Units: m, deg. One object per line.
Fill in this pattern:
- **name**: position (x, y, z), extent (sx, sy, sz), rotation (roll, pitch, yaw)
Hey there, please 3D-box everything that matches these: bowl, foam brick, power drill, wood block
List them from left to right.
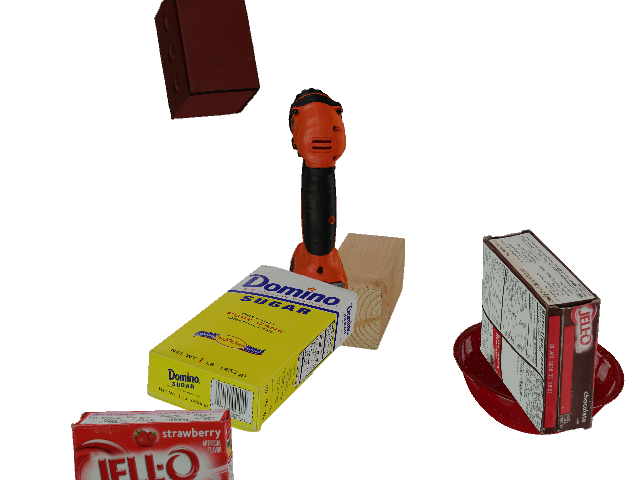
- **foam brick**: position (-0.078, -0.129, 0.727), extent (0.051, 0.078, 0.053), rotation (-7, -10, -21)
- **power drill**: position (-0.005, -0.051, 1.061), extent (0.057, 0.188, 0.184), rotation (-2, 19, -1)
- **wood block**: position (0.060, 0.068, 1.521), extent (0.091, 0.090, 0.206), rotation (6, 21, 11)
- **bowl**: position (0.205, 0.137, 1.024), extent (0.162, 0.055, 0.162), rotation (4, 26, -2)

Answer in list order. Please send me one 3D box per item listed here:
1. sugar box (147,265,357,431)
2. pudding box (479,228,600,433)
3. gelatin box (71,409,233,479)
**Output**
- **sugar box**: position (-0.047, 0.077, 0.828), extent (0.093, 0.048, 0.176), rotation (16, 29, 19)
- **pudding box**: position (0.137, 0.055, 0.680), extent (0.039, 0.090, 0.113), rotation (-7, 24, -12)
- **gelatin box**: position (-0.094, 0.136, 0.608), extent (0.089, 0.073, 0.030), rotation (-1, 6, 3)
